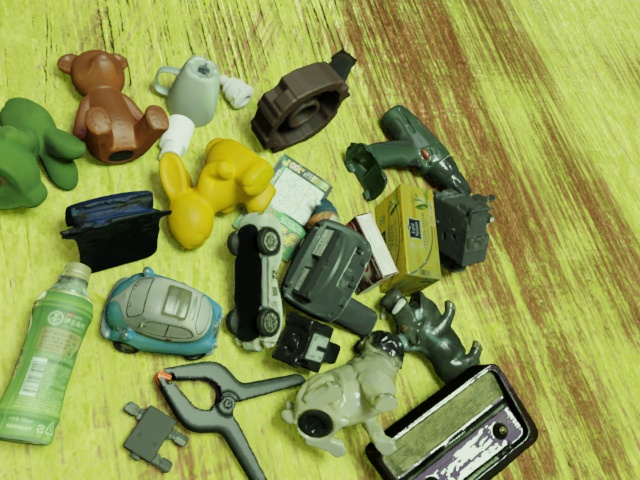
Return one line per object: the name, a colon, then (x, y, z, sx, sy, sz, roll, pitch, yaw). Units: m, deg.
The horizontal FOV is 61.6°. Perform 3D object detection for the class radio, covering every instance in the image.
radio: (0.195, 0.295, 0.788, 0.230, 0.073, 0.131, -31, 82, -14)

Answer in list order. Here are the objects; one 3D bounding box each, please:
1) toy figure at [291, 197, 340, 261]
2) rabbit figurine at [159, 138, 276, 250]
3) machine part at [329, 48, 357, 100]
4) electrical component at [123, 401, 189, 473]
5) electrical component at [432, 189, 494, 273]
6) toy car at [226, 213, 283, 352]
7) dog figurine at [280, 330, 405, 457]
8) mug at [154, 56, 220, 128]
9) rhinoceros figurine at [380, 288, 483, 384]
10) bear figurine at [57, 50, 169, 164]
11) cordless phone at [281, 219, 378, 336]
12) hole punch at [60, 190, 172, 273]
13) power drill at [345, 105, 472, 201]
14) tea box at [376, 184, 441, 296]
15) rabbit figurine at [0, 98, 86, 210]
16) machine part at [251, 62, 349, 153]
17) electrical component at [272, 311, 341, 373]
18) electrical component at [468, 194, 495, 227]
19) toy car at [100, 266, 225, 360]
toy figure: (-0.003, -0.002, 0.883, 0.058, 0.064, 0.154, 20, 64, 3)
rabbit figurine: (-0.170, -0.071, 0.810, 0.162, 0.122, 0.173, 36, 78, 1)
machine part: (0.029, -0.320, 1.064, 0.084, 0.039, 0.139, 24, 60, -3)
electrical component: (-0.219, 0.249, 0.686, 0.094, 0.021, 0.063, 36, 58, -5)
electrical component: (0.241, -0.013, 0.954, 0.058, 0.115, 0.134, -8, 114, -26)
toy car: (-0.093, 0.060, 0.782, 0.056, 0.074, 0.201, 9, 78, -55)
dog figurine: (0.040, 0.204, 0.788, 0.172, 0.121, 0.191, 10, 24, 1)
mug: (-0.213, -0.254, 0.880, 0.109, 0.107, 0.081, 26, 57, -14)
rhinoceros figurine: (0.178, 0.153, 0.887, 0.112, 0.073, 0.190, -41, 91, -20)
bear figurine: (-0.315, -0.219, 0.807, 0.120, 0.132, 0.196, -9, 76, -33)
cordless phone: (0.044, 0.066, 0.826, 0.184, 0.089, 0.146, 34, 80, -34)
hole punch: (-0.287, -0.028, 0.739, 0.142, 0.115, 0.092, -13, 64, -29)
power drill: (0.164, -0.144, 1.015, 0.207, 0.086, 0.232, -26, 77, -28)
tea box: (0.149, 0.001, 0.928, 0.068, 0.098, 0.169, 9, 62, -21)
rabbit figurine: (-0.406, -0.132, 0.733, 0.159, 0.121, 0.170, 20, 45, -19)
machine part: (-0.036, -0.224, 0.912, 0.179, 0.179, 0.056, -30, 79, -32)
electrical component: (-0.014, 0.153, 0.794, 0.048, 0.119, 0.074, 16, 83, 29)
electrical component: (0.295, -0.045, 1.037, 0.102, 0.078, 0.045, -10, 47, -34)
toy car: (-0.205, 0.099, 0.718, 0.162, 0.103, 0.109, 18, 61, -14)
